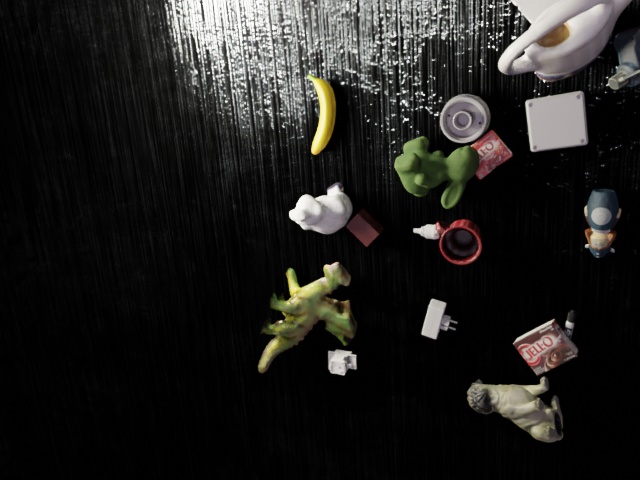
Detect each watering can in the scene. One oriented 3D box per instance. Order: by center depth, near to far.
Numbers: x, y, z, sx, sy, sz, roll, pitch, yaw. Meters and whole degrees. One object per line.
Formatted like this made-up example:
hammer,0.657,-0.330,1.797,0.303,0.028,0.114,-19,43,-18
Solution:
watering can,0.495,-0.401,0.939,0.344,0.224,0.105,-30,77,25

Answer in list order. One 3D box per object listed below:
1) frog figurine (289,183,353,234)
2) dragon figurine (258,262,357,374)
frog figurine,0.004,-0.064,1.267,0.136,0.162,0.122,-17,101,26
dragon figurine,-0.022,0.226,1.400,0.243,0.124,0.403,17,112,8
